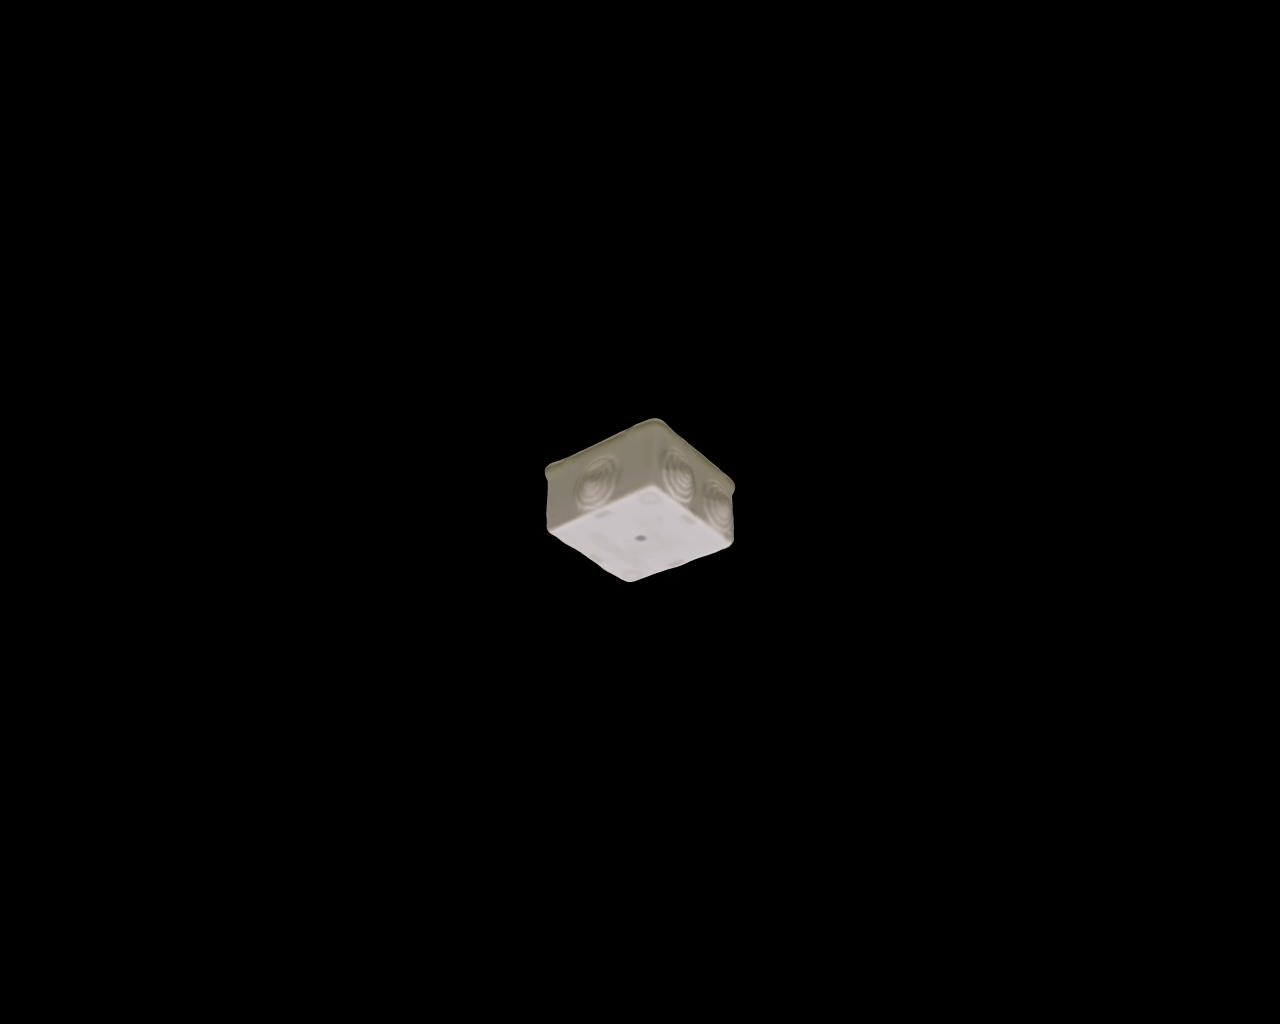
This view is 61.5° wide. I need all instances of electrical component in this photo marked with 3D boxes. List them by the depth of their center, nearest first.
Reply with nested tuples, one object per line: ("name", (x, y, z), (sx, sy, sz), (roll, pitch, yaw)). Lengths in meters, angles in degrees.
("electrical component", (0.001, -0.003, 0.650), (0.099, 0.048, 0.099), (-22, -39, 30))
